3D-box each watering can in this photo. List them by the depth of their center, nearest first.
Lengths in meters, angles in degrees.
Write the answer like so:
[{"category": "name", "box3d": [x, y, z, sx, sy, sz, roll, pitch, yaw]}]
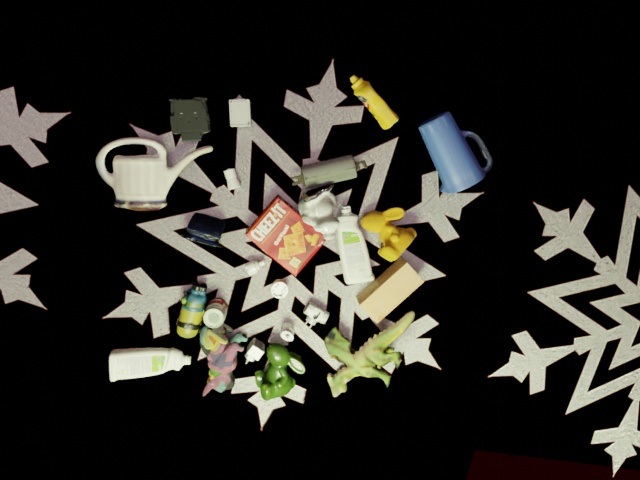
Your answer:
[{"category": "watering can", "box3d": [-0.502, -0.198, 1.566, 0.348, 0.222, 0.105, 1, 11, -4]}]

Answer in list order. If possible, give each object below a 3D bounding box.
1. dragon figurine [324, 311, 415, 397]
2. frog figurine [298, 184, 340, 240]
[{"category": "dragon figurine", "box3d": [0.133, 0.360, 1.687, 0.242, 0.403, 0.124, 17, 24, -3]}, {"category": "frog figurine", "box3d": [0.005, -0.082, 1.623, 0.122, 0.157, 0.140, -4, 23, 38]}]
